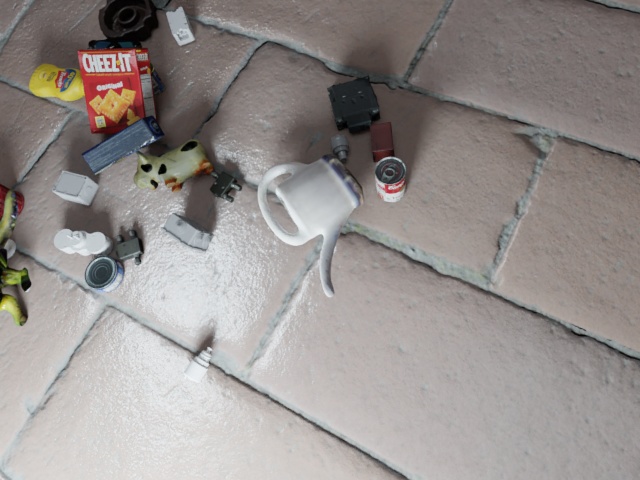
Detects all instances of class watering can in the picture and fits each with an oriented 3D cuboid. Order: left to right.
[{"bbox_3d":[0.004,-0.058,1.156,0.225,0.353,0.102,-33,-25,-5],"label":"watering can"}]

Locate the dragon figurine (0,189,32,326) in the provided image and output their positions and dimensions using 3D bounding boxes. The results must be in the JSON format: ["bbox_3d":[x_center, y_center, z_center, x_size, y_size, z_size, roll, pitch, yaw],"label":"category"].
[{"bbox_3d":[-0.820,0.093,1.222,0.242,0.415,0.121,-7,-14,15],"label":"dragon figurine"}]
